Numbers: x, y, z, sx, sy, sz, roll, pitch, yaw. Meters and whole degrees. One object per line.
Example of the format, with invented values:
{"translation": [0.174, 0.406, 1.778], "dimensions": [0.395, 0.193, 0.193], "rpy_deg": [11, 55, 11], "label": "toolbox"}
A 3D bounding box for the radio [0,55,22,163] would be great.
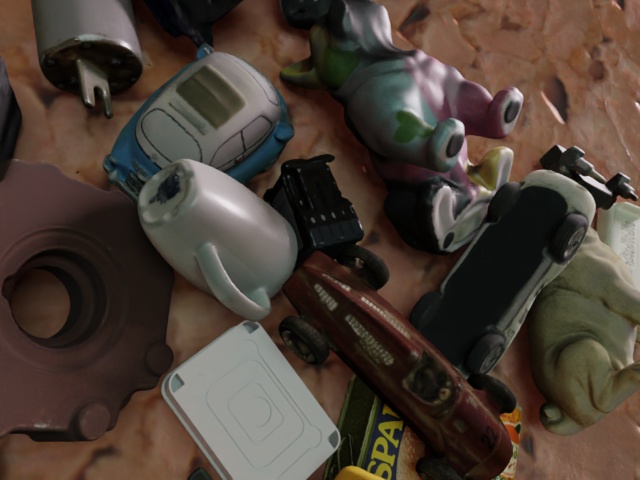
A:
{"translation": [-0.288, -0.028, 0.347], "dimensions": [0.131, 0.073, 0.229], "rpy_deg": [8, 71, -16], "label": "radio"}

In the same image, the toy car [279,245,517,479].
{"translation": [0.059, 0.088, 0.374], "dimensions": [0.202, 0.053, 0.089], "rpy_deg": [47, 65, -5], "label": "toy car"}

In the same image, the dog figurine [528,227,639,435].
{"translation": [0.211, 0.054, 0.491], "dimensions": [0.172, 0.121, 0.191], "rpy_deg": [-38, 65, -15], "label": "dog figurine"}

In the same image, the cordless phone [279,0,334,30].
{"translation": [-0.044, -0.277, 0.516], "dimensions": [0.184, 0.089, 0.146], "rpy_deg": [1, 114, 9], "label": "cordless phone"}

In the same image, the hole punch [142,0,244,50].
{"translation": [-0.116, -0.245, 0.455], "dimensions": [0.116, 0.092, 0.142], "rpy_deg": [-42, 127, -19], "label": "hole punch"}

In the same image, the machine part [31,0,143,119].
{"translation": [-0.196, -0.210, 0.439], "dimensions": [0.079, 0.079, 0.243], "rpy_deg": [-9, 74, -21], "label": "machine part"}

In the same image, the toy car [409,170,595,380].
{"translation": [0.149, 0.032, 0.449], "dimensions": [0.074, 0.056, 0.201], "rpy_deg": [36, 90, 33], "label": "toy car"}

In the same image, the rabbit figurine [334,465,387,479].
{"translation": [0.049, 0.228, 0.278], "dimensions": [0.162, 0.173, 0.121], "rpy_deg": [-36, 127, -36], "label": "rabbit figurine"}

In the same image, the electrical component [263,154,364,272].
{"translation": [-0.001, -0.001, 0.438], "dimensions": [0.048, 0.075, 0.119], "rpy_deg": [-13, 80, -23], "label": "electrical component"}

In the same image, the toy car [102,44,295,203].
{"translation": [-0.089, -0.093, 0.422], "dimensions": [0.109, 0.103, 0.162], "rpy_deg": [45, 62, 1], "label": "toy car"}

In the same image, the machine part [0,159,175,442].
{"translation": [-0.170, 0.038, 0.333], "dimensions": [0.179, 0.056, 0.179], "rpy_deg": [22, 61, -48], "label": "machine part"}

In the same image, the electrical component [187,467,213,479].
{"translation": [-0.055, 0.193, 0.357], "dimensions": [0.021, 0.063, 0.094], "rpy_deg": [-36, 85, -25], "label": "electrical component"}

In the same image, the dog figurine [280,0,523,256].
{"translation": [0.060, -0.108, 0.484], "dimensions": [0.108, 0.191, 0.219], "rpy_deg": [-32, 50, -22], "label": "dog figurine"}

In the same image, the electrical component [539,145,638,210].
{"translation": [0.272, -0.064, 0.547], "dimensions": [0.102, 0.045, 0.078], "rpy_deg": [22, 40, -23], "label": "electrical component"}

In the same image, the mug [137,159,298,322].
{"translation": [-0.073, 0.002, 0.373], "dimensions": [0.081, 0.107, 0.110], "rpy_deg": [-29, 51, 15], "label": "mug"}
